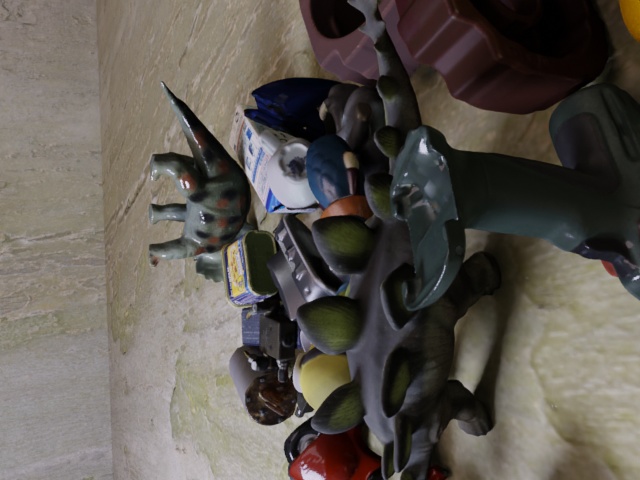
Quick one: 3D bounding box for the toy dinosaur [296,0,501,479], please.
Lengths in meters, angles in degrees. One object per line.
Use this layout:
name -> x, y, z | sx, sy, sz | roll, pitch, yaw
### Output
toy dinosaur -> 0.072, 0.044, 0.445 | 0.105, 0.198, 0.471 | -4, 92, 34

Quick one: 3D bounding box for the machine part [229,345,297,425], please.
machine part -> -0.090, 0.213, 0.814 | 0.243, 0.079, 0.079 | -168, 80, -72

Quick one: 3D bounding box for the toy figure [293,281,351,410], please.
toy figure -> 0.038, 0.096, 0.554 | 0.082, 0.180, 0.089 | 36, 147, 1

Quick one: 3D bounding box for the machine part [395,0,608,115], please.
machine part -> 0.130, -0.174, 0.397 | 0.056, 0.179, 0.179 | -40, 56, 57

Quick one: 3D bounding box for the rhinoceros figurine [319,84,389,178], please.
rhinoceros figurine -> 0.058, -0.105, 0.616 | 0.112, 0.073, 0.190 | 122, 136, -58

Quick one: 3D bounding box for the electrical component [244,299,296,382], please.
electrical component -> -0.069, 0.133, 0.728 | 0.078, 0.045, 0.102 | 19, 106, 59

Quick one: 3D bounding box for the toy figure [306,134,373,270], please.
toy figure -> 0.024, -0.038, 0.533 | 0.064, 0.058, 0.154 | 95, 163, -56

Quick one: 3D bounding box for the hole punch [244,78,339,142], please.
hole punch -> -0.026, -0.179, 0.718 | 0.142, 0.116, 0.092 | 40, 115, 52

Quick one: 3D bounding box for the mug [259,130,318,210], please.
mug -> -0.032, -0.094, 0.660 | 0.109, 0.081, 0.107 | 53, 176, 1

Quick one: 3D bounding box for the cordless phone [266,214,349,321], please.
cordless phone -> -0.001, -0.003, 0.658 | 0.184, 0.089, 0.147 | 103, 150, -41

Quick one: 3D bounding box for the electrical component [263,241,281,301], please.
electrical component -> -0.061, 0.033, 0.829 | 0.119, 0.048, 0.075 | -63, 40, 37

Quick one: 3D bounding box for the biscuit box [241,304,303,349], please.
biscuit box -> -0.054, 0.126, 0.806 | 0.203, 0.059, 0.062 | -14, 79, 58

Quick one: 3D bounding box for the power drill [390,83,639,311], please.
power drill -> 0.153, 0.000, 0.319 | 0.086, 0.207, 0.232 | 99, 167, -60

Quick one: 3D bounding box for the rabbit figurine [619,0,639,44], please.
rabbit figurine -> 0.190, -0.185, 0.329 | 0.122, 0.173, 0.162 | -36, 15, 53

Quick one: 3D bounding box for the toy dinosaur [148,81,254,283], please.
toy dinosaur -> -0.177, -0.061, 0.866 | 0.404, 0.192, 0.131 | 114, 149, -48

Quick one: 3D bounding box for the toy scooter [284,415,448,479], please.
toy scooter -> 0.055, 0.224, 0.575 | 0.184, 0.075, 0.135 | -43, 66, 6

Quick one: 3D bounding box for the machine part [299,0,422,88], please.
machine part -> 0.070, -0.278, 0.554 | 0.201, 0.087, 0.201 | -46, 45, 40

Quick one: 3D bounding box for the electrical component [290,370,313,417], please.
electrical component -> -0.024, 0.216, 0.790 | 0.063, 0.021, 0.094 | 57, 139, 43
